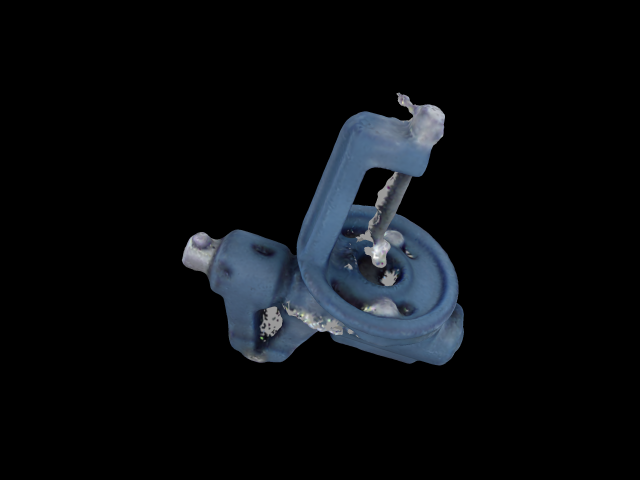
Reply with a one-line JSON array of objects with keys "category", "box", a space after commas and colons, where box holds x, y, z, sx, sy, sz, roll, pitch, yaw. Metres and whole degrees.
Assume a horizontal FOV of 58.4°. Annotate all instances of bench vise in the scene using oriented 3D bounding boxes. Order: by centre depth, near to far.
[{"category": "bench vise", "box": [0.005, 0.009, 0.391, 0.207, 0.220, 0.121, -6, 43, -6]}]
